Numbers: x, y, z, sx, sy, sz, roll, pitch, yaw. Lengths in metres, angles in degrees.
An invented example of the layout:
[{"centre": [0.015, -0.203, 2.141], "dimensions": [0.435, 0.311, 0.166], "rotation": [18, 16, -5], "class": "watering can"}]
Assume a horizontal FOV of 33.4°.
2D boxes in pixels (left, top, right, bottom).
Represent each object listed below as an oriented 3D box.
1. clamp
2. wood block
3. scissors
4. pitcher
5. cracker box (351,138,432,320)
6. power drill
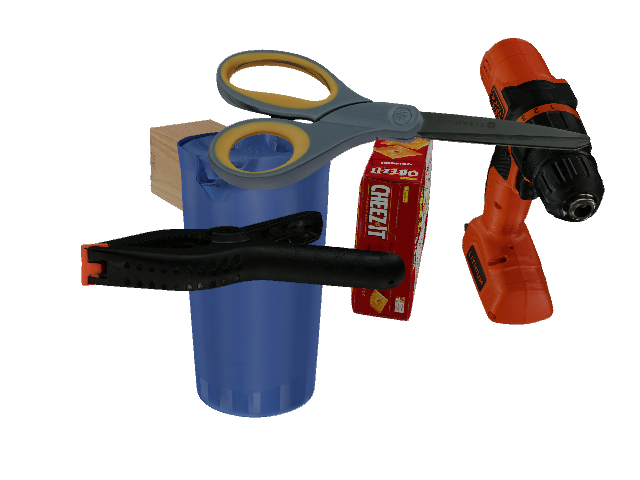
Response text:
[{"centre": [-0.056, 0.012, 0.737], "dimensions": [0.209, 0.036, 0.165], "rotation": [-6, 14, -27], "class": "clamp"}, {"centre": [-0.119, -0.076, 1.286], "dimensions": [0.090, 0.090, 0.206], "rotation": [-12, 24, -33], "class": "wood block"}, {"centre": [0.028, -0.049, 0.557], "dimensions": [0.202, 0.096, 0.016], "rotation": [21, -27, 17], "class": "scissors"}, {"centre": [-0.052, 0.024, 0.952], "dimensions": [0.149, 0.243, 0.145], "rotation": [-5, 17, -21], "class": "pitcher"}, {"centre": [0.084, -0.030, 1.225], "dimensions": [0.072, 0.164, 0.213], "rotation": [6, 23, 8], "class": "cracker box"}, {"centre": [0.152, -0.028, 0.781], "dimensions": [0.057, 0.188, 0.184], "rotation": [-2, 42, -6], "class": "power drill"}]
